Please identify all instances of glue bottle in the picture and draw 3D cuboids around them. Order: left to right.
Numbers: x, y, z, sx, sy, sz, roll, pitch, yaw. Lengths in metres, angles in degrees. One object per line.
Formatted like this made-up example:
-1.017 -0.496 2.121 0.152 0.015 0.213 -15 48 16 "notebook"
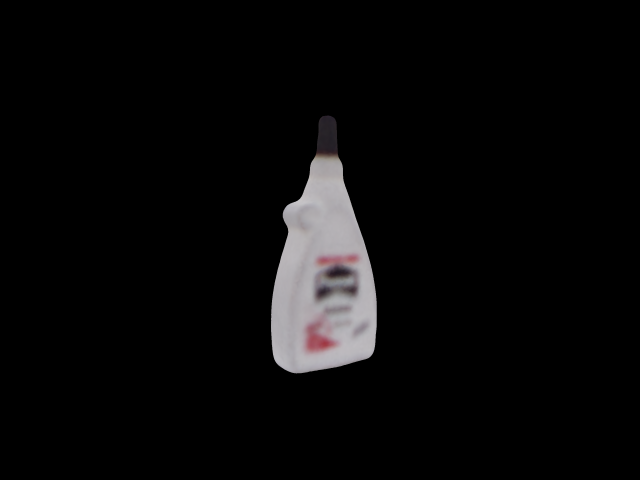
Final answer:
0.004 0.001 0.400 0.078 0.173 0.037 -5 8 -35 "glue bottle"
